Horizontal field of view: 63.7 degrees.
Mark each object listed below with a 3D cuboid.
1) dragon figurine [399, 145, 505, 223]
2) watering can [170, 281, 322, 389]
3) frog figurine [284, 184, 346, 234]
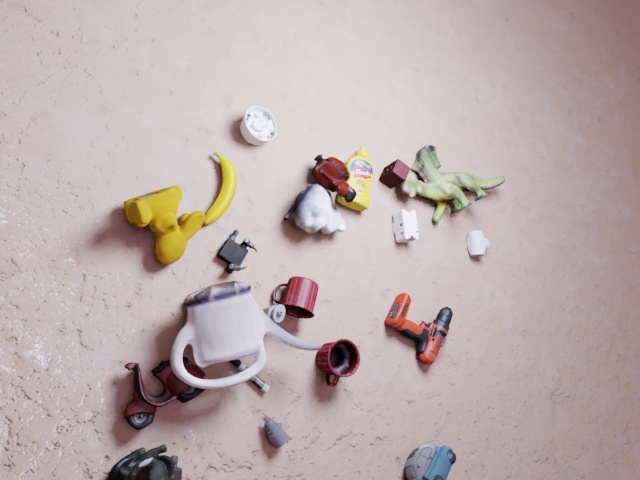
[{"bbox_3d":[0.407,-0.206,1.646,0.415,0.120,0.244,-29,82,-33],"label":"dragon figurine"},{"bbox_3d":[-0.171,0.201,1.168,0.349,0.103,0.226,-10,83,-29],"label":"watering can"},{"bbox_3d":[0.004,-0.069,1.381,0.159,0.120,0.140,31,45,-5],"label":"frog figurine"}]
